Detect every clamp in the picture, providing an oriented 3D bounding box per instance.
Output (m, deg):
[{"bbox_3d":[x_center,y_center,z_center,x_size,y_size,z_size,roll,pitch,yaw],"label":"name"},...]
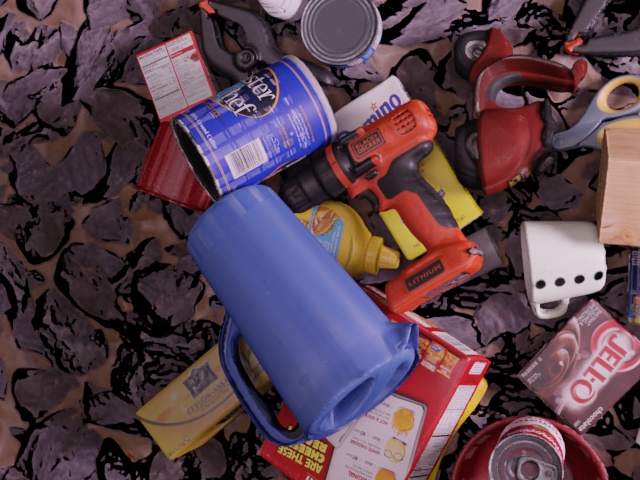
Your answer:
[{"bbox_3d":[0.337,-0.258,1.076,0.210,0.036,0.164,-25,83,12],"label":"clamp"},{"bbox_3d":[-0.066,-0.201,1.176,0.120,0.039,0.171,-30,90,6],"label":"clamp"}]

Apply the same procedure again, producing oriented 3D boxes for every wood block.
[{"bbox_3d":[0.375,-0.046,1.022,0.206,0.090,0.091,4,118,10],"label":"wood block"}]

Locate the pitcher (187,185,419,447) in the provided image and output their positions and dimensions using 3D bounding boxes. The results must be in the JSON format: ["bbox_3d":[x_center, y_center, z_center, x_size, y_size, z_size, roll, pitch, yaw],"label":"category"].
[{"bbox_3d":[-0.032,0.072,1.047,0.149,0.145,0.243,-28,66,-25],"label":"pitcher"}]

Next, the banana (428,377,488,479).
[{"bbox_3d":[0.125,0.234,1.135,0.069,0.037,0.198,11,94,-3],"label":"banana"}]

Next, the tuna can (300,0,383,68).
[{"bbox_3d":[0.024,-0.230,1.155,0.086,0.033,0.086,0,91,14],"label":"tuna can"}]

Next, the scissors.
[{"bbox_3d":[0.257,-0.121,1.105,0.202,0.016,0.096,0,79,23],"label":"scissors"}]

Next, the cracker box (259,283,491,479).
[{"bbox_3d":[0.056,0.175,1.113,0.164,0.072,0.214,31,99,31],"label":"cracker box"}]

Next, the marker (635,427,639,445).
[{"bbox_3d":[0.346,0.151,1.086,0.020,0.020,0.121,15,94,13],"label":"marker"}]

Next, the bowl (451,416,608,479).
[{"bbox_3d":[0.217,0.257,1.100,0.162,0.055,0.162,0,91,14],"label":"bowl"}]

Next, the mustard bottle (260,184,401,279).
[{"bbox_3d":[-0.007,0.001,1.152,0.192,0.058,0.096,13,96,14],"label":"mustard bottle"}]

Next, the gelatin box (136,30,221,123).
[{"bbox_3d":[-0.157,-0.181,1.202,0.073,0.030,0.089,-22,85,14],"label":"gelatin box"}]

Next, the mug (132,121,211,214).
[{"bbox_3d":[-0.157,-0.083,1.181,0.117,0.093,0.081,20,90,49],"label":"mug"}]

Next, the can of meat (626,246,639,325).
[{"bbox_3d":[0.357,0.043,1.064,0.102,0.057,0.084,2,93,14],"label":"can of meat"}]

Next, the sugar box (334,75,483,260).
[{"bbox_3d":[0.088,-0.077,1.134,0.093,0.048,0.176,-33,84,12],"label":"sugar box"}]

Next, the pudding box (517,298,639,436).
[{"bbox_3d":[0.273,0.129,1.094,0.090,0.039,0.113,44,100,10],"label":"pudding box"}]

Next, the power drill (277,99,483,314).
[{"bbox_3d":[0.064,-0.024,1.074,0.185,0.057,0.188,-31,77,18],"label":"power drill"}]

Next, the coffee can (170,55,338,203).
[{"bbox_3d":[-0.068,-0.113,1.094,0.140,0.103,0.103,-30,83,-13],"label":"coffee can"}]

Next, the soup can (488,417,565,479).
[{"bbox_3d":[0.200,0.210,1.022,0.068,0.102,0.068,0,91,15],"label":"soup can"}]
